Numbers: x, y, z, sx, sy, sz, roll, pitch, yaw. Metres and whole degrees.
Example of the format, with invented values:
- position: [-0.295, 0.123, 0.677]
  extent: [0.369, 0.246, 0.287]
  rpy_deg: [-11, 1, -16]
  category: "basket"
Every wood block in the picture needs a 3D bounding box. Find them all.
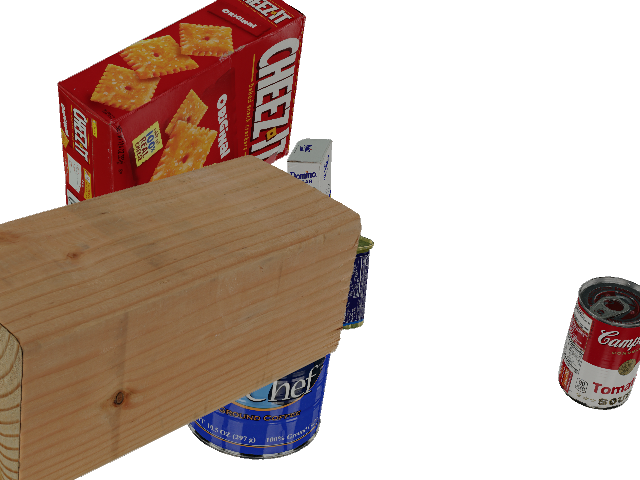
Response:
- position: [-0.084, 0.033, 0.528]
  extent: [0.090, 0.091, 0.205]
  rpy_deg: [30, 34, 33]
  category: "wood block"

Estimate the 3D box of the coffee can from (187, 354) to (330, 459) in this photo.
- position: [-0.042, 0.069, 0.762]
  extent: [0.102, 0.140, 0.103]
  rpy_deg: [6, 28, -4]
  category: "coffee can"

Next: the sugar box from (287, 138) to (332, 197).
- position: [-0.014, -0.022, 1.240]
  extent: [0.048, 0.176, 0.093]
  rpy_deg: [2, 21, 8]
  category: "sugar box"

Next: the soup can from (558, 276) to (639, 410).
- position: [0.256, 0.093, 0.959]
  extent: [0.068, 0.102, 0.068]
  rpy_deg: [3, 35, -2]
  category: "soup can"

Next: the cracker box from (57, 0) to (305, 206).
- position: [-0.112, -0.098, 0.894]
  extent: [0.072, 0.164, 0.213]
  rpy_deg: [38, 53, 23]
  category: "cracker box"

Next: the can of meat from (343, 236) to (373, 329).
- position: [0.001, 0.033, 1.042]
  extent: [0.057, 0.084, 0.102]
  rpy_deg: [-9, 20, -38]
  category: "can of meat"
